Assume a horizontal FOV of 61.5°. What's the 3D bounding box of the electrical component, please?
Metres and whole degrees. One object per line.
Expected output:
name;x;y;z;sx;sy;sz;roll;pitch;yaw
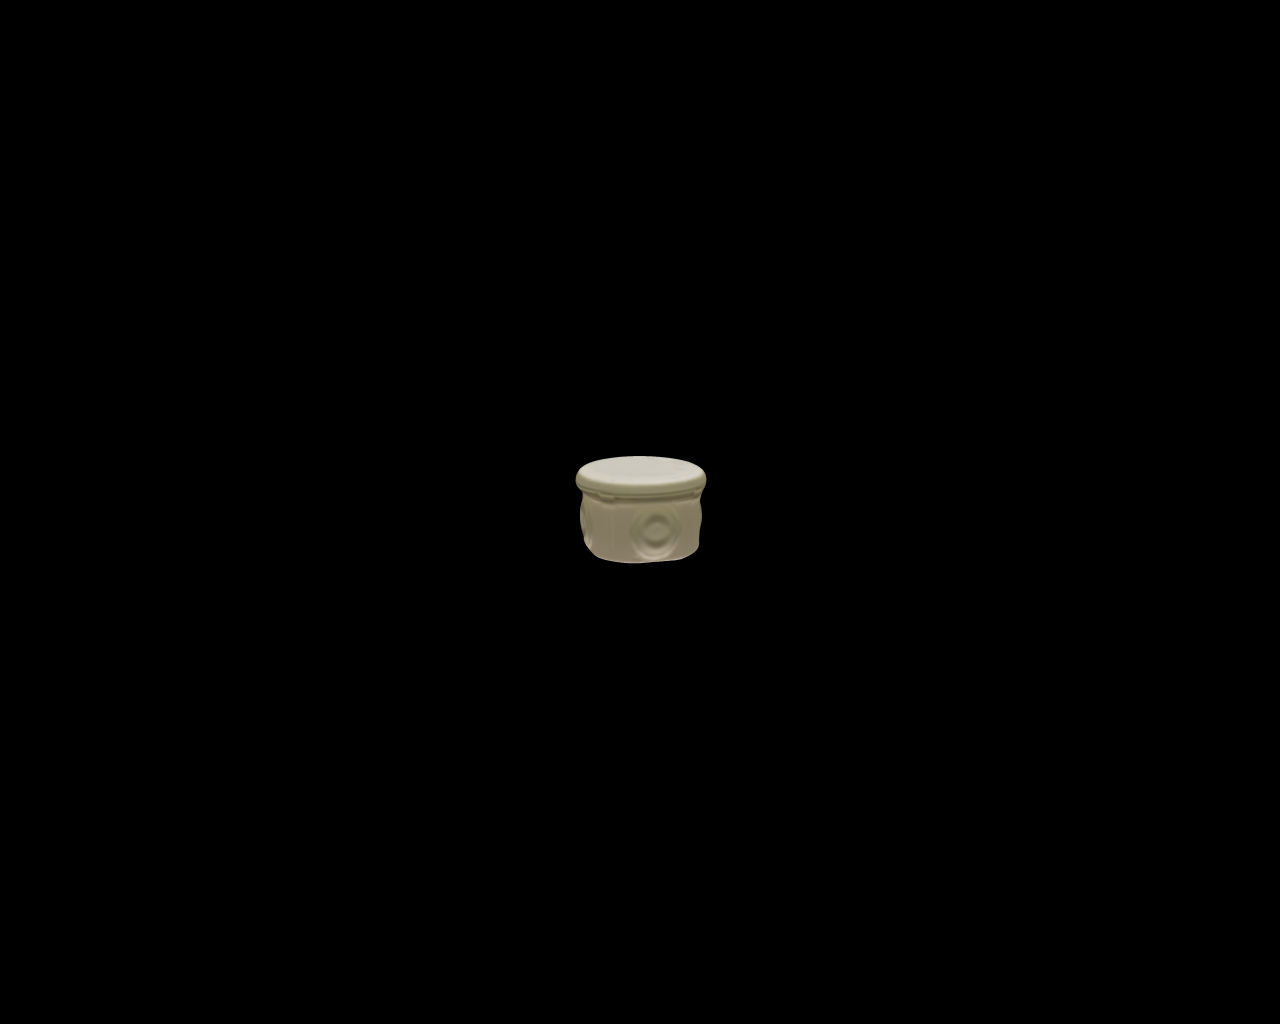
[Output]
electrical component;0.001;-0.003;0.650;0.080;0.051;0.080;0;15;0
